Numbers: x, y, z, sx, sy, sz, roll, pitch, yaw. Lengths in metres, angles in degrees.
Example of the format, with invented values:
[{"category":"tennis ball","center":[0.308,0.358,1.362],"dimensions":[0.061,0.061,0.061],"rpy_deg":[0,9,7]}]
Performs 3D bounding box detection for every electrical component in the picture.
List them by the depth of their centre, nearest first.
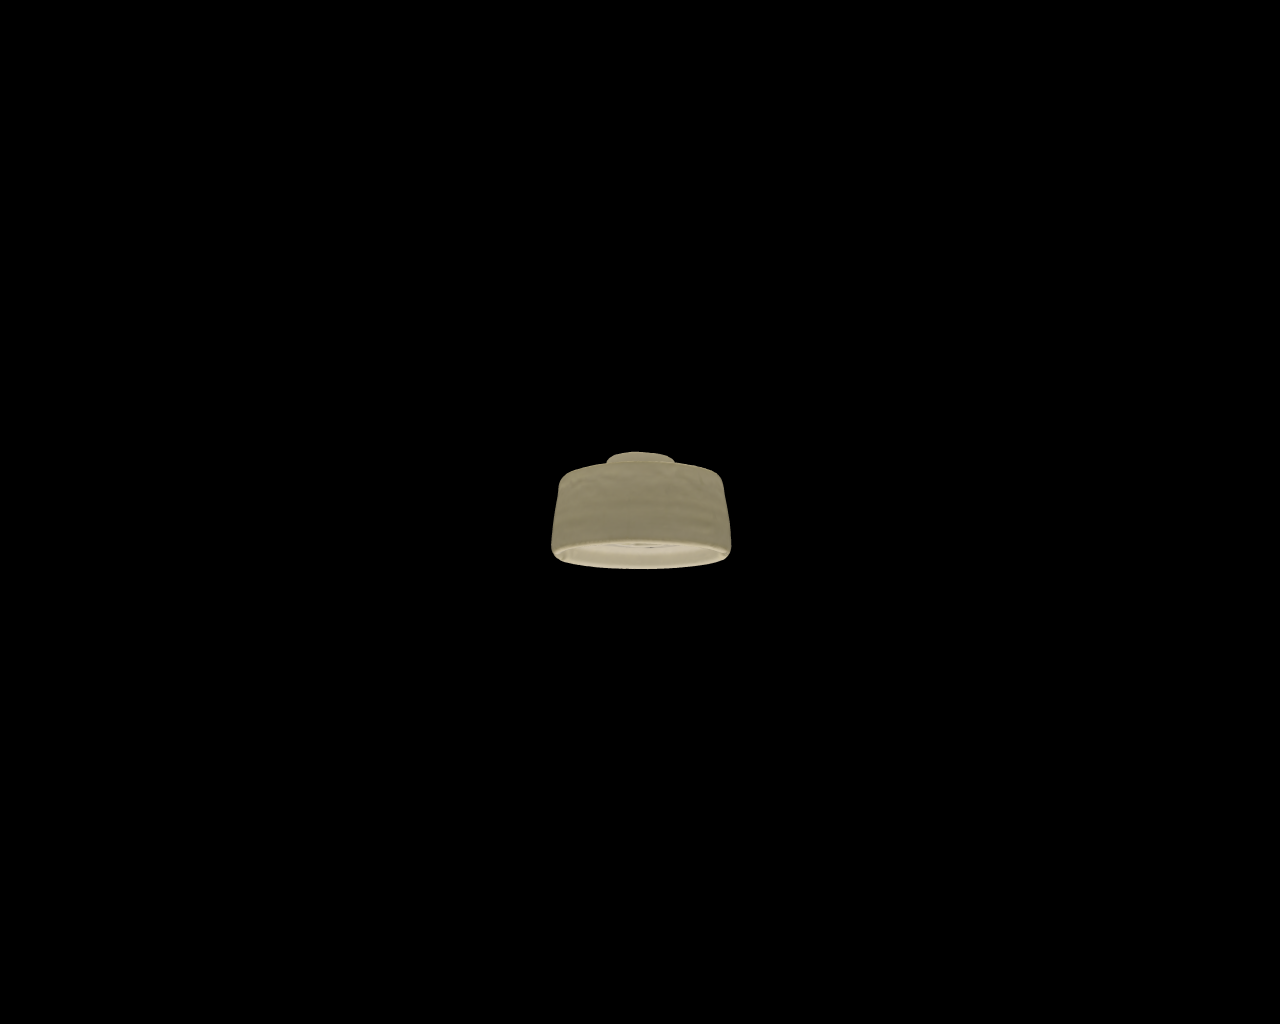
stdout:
[{"category":"electrical component","center":[0.001,-0.003,0.650],"dimensions":[0.108,0.060,0.108],"rpy_deg":[0,-11,0]}]
